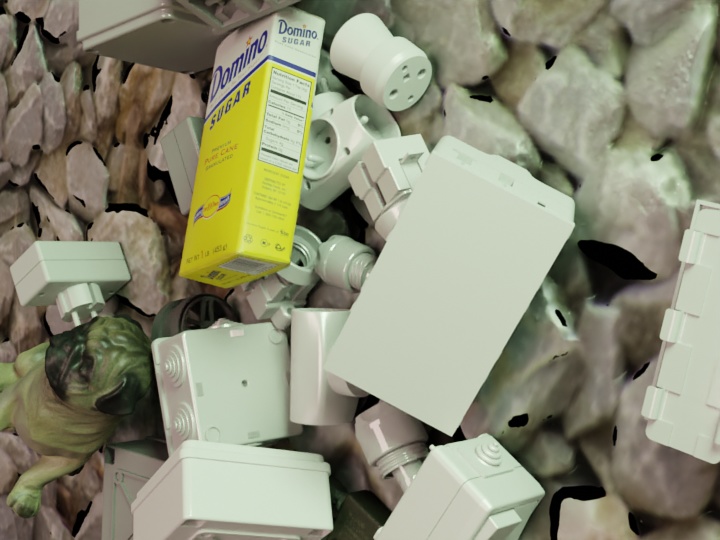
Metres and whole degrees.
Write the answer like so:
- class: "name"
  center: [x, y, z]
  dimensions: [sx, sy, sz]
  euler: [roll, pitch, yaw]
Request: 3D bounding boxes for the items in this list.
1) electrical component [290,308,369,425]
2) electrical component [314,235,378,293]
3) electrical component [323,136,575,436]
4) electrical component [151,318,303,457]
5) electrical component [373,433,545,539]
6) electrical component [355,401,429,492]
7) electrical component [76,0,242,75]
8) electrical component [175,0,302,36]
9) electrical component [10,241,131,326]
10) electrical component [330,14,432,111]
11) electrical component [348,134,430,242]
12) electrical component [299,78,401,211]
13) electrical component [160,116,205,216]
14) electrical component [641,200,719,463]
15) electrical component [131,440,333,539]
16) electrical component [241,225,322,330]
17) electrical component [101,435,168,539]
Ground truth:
- class: "electrical component"
  center: [-0.013, 0.066, 0.730]
  dimensions: [0.079, 0.043, 0.077]
  euler: [2, 92, 41]
- class: "electrical component"
  center: [0.000, 0.000, 0.724]
  dimensions: [0.061, 0.035, 0.035]
  euler: [23, 106, 37]
- class: "electrical component"
  center: [0.054, 0.008, 0.642]
  dimensions: [0.089, 0.061, 0.150]
  euler: [28, 112, 2]
- class: "electrical component"
  center: [-0.093, 0.084, 0.766]
  dimensions: [0.048, 0.100, 0.099]
  euler: [-23, 75, 52]
- class: "electrical component"
  center: [0.065, 0.146, 0.649]
  dimensions: [0.061, 0.062, 0.096]
  euler: [44, 118, 32]
- class: "electrical component"
  center: [0.025, 0.117, 0.697]
  dimensions: [0.043, 0.043, 0.062]
  euler: [-40, 66, 34]
- class: "electrical component"
  center: [-0.135, -0.190, 0.793]
  dimensions: [0.109, 0.109, 0.056]
  euler: [-7, 83, 41]
- class: "electrical component"
  center: [-0.062, -0.263, 0.713]
  dimensions: [0.105, 0.060, 0.186]
  euler: [-10, 60, 41]
- class: "electrical component"
  center: [-0.237, 0.019, 0.903]
  dimensions: [0.047, 0.083, 0.075]
  euler: [-36, 68, 36]
- class: "electrical component"
  center: [0.014, -0.135, 0.704]
  dimensions: [0.055, 0.045, 0.045]
  euler: [44, 118, 32]
- class: "electrical component"
  center: [0.026, -0.050, 0.691]
  dimensions: [0.066, 0.048, 0.055]
  euler: [-49, 59, 54]
- class: "electrical component"
  center: [-0.020, -0.094, 0.735]
  dimensions: [0.077, 0.044, 0.079]
  euler: [-38, 61, 34]
- class: "electrical component"
  center: [-0.103, -0.085, 0.806]
  dimensions: [0.077, 0.047, 0.065]
  euler: [-31, 70, 37]
- class: "electrical component"
  center: [0.187, 0.032, 0.540]
  dimensions: [0.079, 0.063, 0.121]
  euler: [19, 103, 40]
- class: "electrical component"
  center: [-0.089, 0.167, 0.739]
  dimensions: [0.108, 0.109, 0.056]
  euler: [-47, 40, 46]
- class: "electrical component"
  center: [-0.055, 0.000, 0.766]
  dimensions: [0.055, 0.048, 0.066]
  euler: [-48, 60, 39]
- class: "electrical component"
  center: [-0.150, 0.194, 0.845]
  dimensions: [0.109, 0.056, 0.108]
  euler: [5, 94, 41]
